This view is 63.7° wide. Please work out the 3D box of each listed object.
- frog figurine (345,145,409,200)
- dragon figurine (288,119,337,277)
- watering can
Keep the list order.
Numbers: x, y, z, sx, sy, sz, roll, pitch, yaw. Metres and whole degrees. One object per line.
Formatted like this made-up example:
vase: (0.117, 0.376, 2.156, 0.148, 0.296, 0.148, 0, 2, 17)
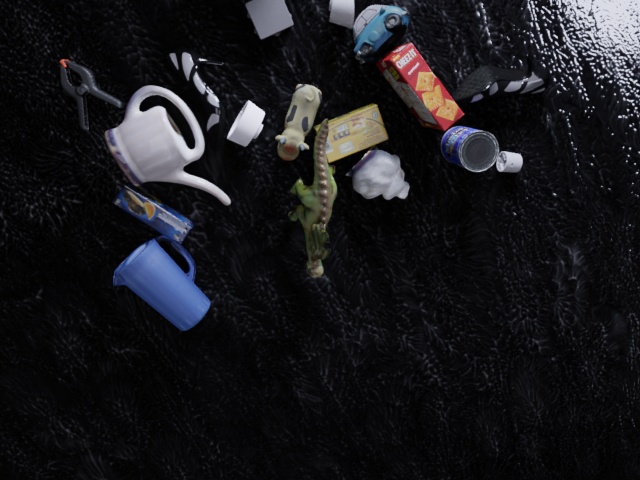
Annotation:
frog figurine: (0.162, -0.157, 1.337, 0.159, 0.122, 0.138, 42, 78, -3)
dragon figurine: (0.004, -0.063, 1.252, 0.122, 0.248, 0.400, -5, 137, -12)
watering can: (-0.382, -0.201, 1.275, 0.224, 0.105, 0.344, -25, 106, 2)
